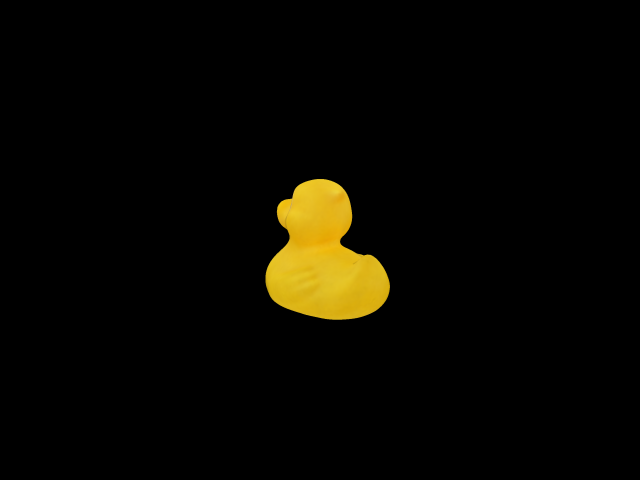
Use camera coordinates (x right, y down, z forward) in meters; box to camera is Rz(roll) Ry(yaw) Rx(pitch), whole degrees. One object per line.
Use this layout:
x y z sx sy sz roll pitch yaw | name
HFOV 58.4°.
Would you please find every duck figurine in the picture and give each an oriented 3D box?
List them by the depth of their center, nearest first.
0.004 0.001 0.400 0.078 0.086 0.104 -14 22 -37 | duck figurine
